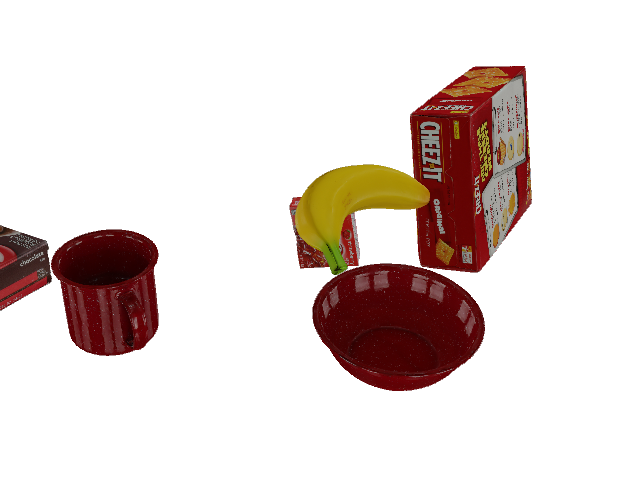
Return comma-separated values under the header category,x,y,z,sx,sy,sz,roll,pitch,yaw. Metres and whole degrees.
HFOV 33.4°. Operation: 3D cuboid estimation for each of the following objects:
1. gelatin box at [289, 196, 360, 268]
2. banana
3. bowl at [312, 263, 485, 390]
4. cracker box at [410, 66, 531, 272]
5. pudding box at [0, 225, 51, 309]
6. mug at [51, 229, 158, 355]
category,x,y,z,sx,sy,sz,roll,pitch,yaw
gelatin box,0.006,-0.011,1.283,0.073,0.089,0.030,-3,29,11
banana,0.028,-0.028,0.849,0.037,0.069,0.197,-35,1,33
bowl,0.071,0.091,1.011,0.162,0.055,0.162,2,37,-2
cracker box,0.162,-0.082,1.126,0.072,0.164,0.213,3,22,25
pudding box,-0.261,0.019,0.750,0.114,0.039,0.089,14,29,30
mug,-0.181,0.054,0.946,0.093,0.081,0.117,-21,38,-28
